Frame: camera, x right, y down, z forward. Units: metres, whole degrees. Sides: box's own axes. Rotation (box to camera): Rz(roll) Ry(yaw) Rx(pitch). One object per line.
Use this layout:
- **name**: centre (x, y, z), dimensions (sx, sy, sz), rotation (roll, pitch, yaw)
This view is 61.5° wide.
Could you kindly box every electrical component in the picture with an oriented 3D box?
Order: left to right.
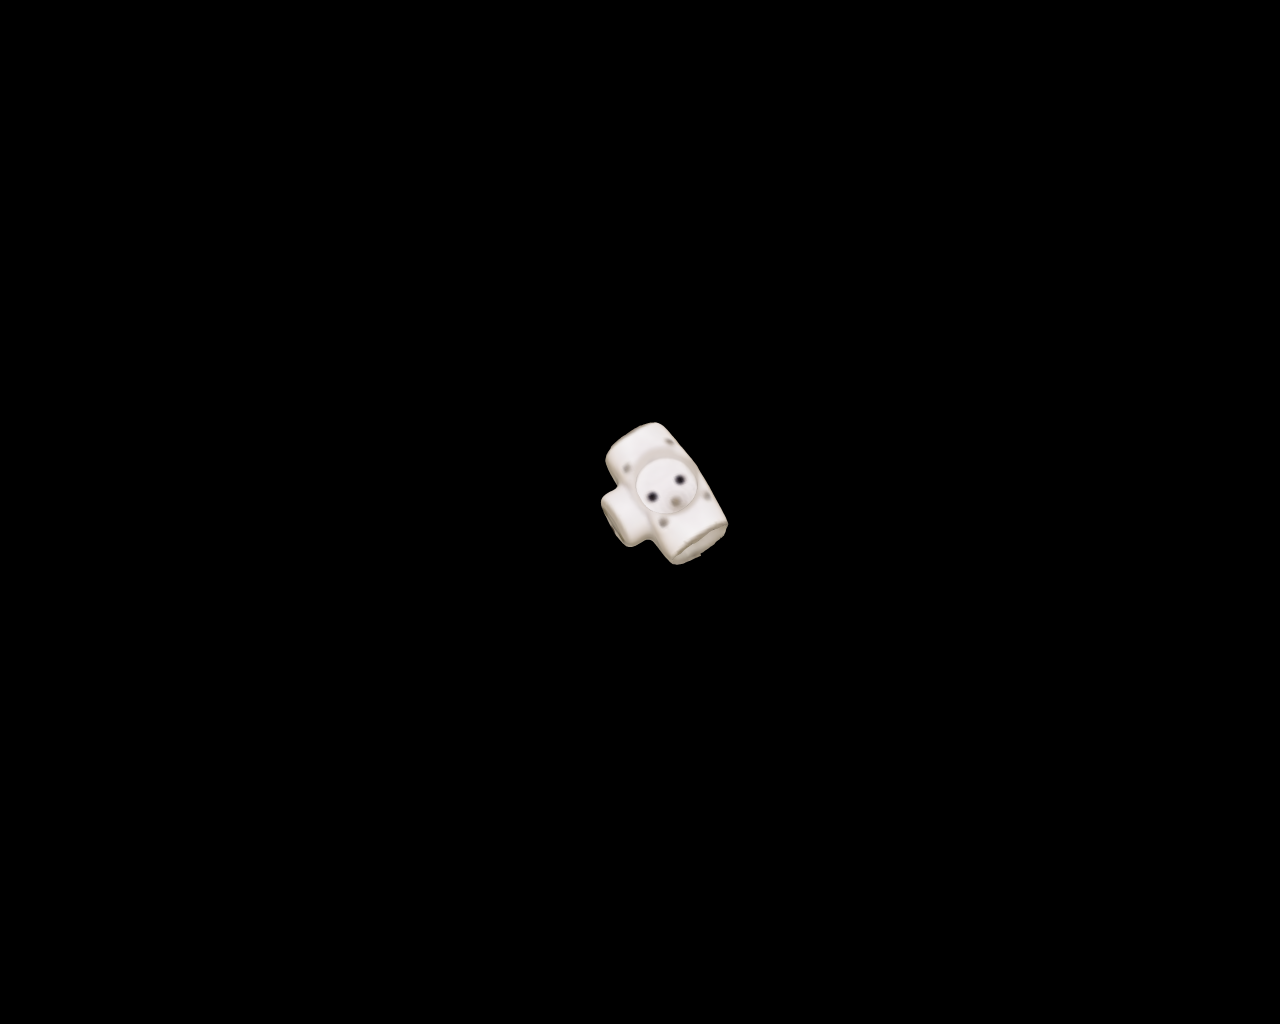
- **electrical component**: centre (0.001, -0.003, 0.650), dimensions (0.079, 0.077, 0.044), rotation (-30, -15, -9)
